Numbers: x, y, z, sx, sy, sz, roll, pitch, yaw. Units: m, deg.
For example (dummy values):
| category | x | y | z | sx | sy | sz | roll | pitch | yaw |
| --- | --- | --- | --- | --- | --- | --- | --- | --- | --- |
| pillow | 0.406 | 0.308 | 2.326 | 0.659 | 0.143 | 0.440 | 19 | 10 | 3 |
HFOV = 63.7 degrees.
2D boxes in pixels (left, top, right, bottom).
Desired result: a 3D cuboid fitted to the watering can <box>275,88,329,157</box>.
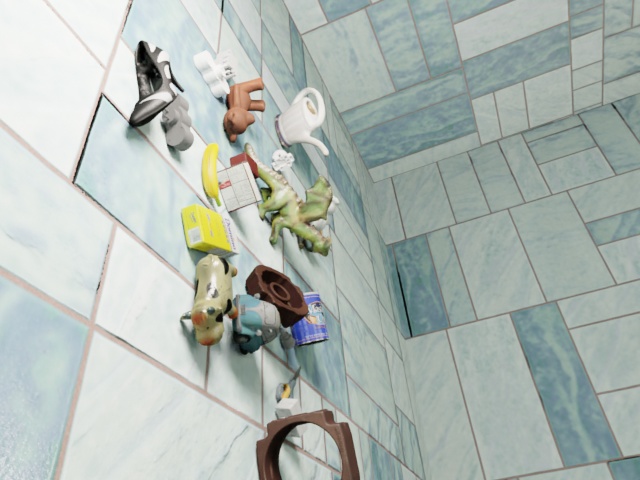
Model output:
| category | x | y | z | sx | sy | sz | roll | pitch | yaw |
| --- | --- | --- | --- | --- | --- | --- | --- | --- | --- |
| watering can | -0.067 | -0.424 | 1.962 | 0.103 | 0.222 | 0.355 | 25 | 48 | -45 |

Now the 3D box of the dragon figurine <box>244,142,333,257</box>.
| category | x | y | z | sx | sy | sz | roll | pitch | yaw |
| --- | --- | --- | --- | --- | --- | --- | --- | --- | --- |
| dragon figurine | -0.072 | -0.129 | 1.565 | 0.124 | 0.241 | 0.407 | -43 | 116 | -69 |

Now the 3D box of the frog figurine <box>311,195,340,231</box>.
| category | x | y | z | sx | sy | sz | roll | pitch | yaw |
| --- | --- | --- | --- | --- | --- | --- | --- | --- | --- |
| frog figurine | 0.006 | -0.097 | 1.936 | 0.135 | 0.159 | 0.125 | 50 | 27 | -54 |
